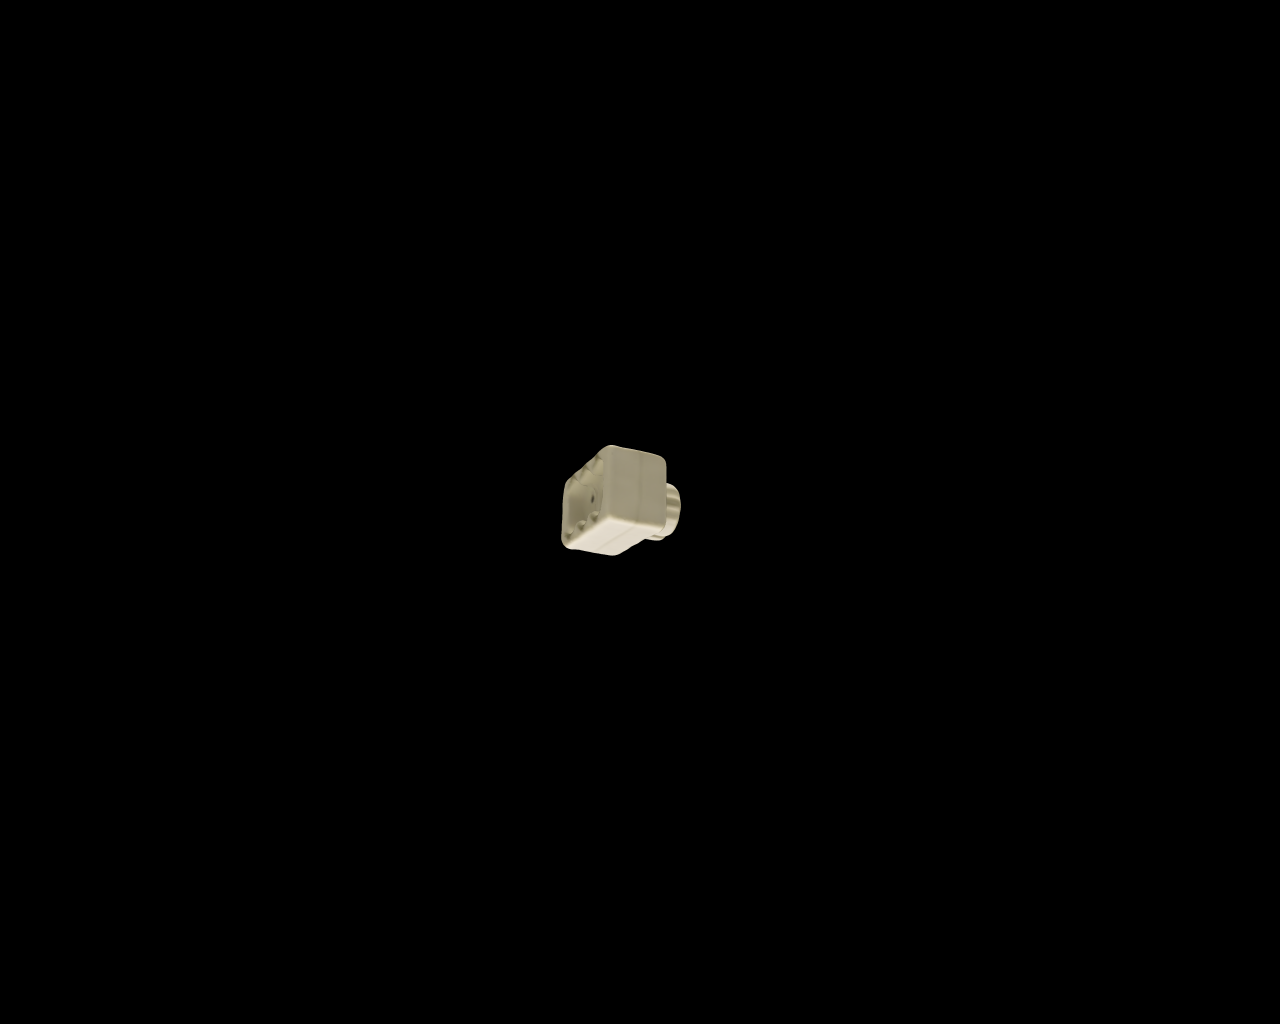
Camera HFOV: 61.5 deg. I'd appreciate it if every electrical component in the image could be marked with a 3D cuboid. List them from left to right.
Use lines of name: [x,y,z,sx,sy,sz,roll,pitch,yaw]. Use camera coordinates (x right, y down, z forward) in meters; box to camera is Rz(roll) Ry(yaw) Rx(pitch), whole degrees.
electrical component: [0.001,-0.003,0.650,0.077,0.047,0.065,10,-22,-26]
